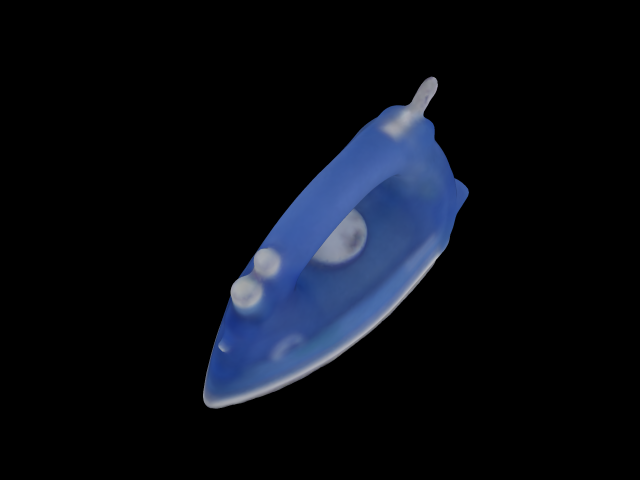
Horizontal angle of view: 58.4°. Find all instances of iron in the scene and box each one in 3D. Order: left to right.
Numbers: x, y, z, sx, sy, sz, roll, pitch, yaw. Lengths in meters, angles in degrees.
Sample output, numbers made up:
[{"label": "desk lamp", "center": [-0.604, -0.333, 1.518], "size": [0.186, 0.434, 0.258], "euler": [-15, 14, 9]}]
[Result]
[{"label": "iron", "center": [0.004, 0.001, 0.400], "size": [0.118, 0.141, 0.259], "euler": [36, 66, 19]}]
